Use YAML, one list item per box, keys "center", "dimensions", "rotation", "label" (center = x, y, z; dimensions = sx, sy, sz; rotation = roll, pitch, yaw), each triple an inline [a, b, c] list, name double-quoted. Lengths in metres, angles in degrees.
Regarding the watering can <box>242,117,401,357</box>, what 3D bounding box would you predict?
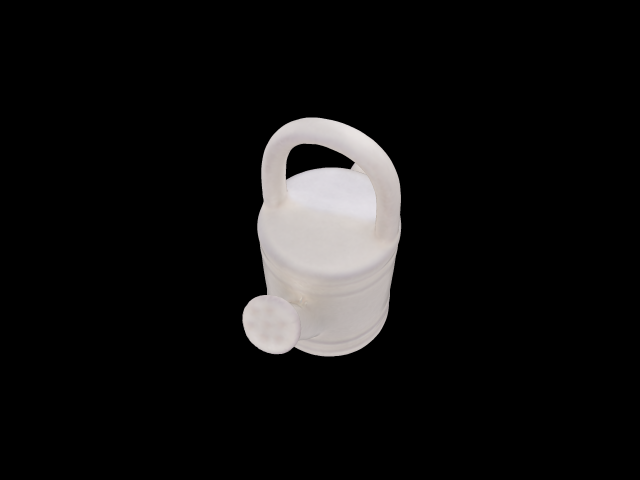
- center: [0.006, 0.002, 0.400]
  dimensions: [0.101, 0.194, 0.173]
  rotation: [2, 53, 2]
  label: "watering can"
